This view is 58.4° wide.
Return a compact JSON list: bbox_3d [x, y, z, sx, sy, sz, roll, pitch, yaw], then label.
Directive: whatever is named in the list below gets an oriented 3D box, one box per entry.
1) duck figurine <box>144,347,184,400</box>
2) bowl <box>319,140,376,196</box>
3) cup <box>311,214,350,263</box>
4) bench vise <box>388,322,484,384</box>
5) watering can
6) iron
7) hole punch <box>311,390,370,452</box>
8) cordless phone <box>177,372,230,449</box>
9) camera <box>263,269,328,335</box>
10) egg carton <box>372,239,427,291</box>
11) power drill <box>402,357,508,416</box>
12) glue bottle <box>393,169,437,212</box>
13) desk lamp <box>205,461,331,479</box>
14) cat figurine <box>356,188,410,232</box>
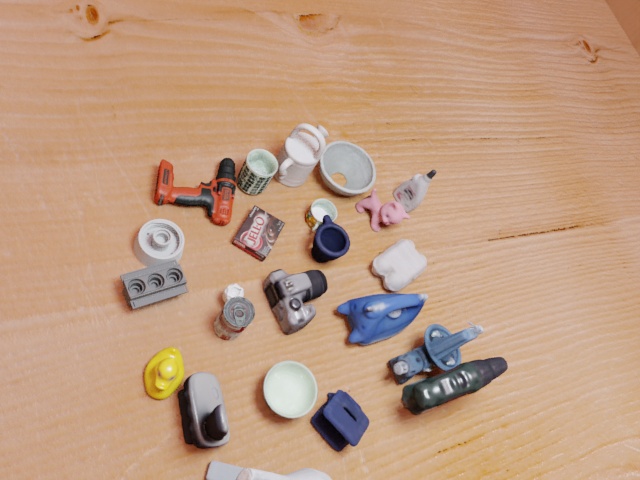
[{"bbox_3d":[-0.305,0.259,1.143,0.078,0.086,0.104,22,57,-13],"label":"duck figurine"},{"bbox_3d":[0.064,-0.183,1.559,0.168,0.074,0.167,11,60,-20],"label":"bowl"},{"bbox_3d":[0.013,0.005,1.423,0.092,0.094,0.117,-2,65,-26],"label":"cup"},{"bbox_3d":[0.276,0.269,1.333,0.121,0.219,0.208,49,55,5],"label":"bench vise"},{"bbox_3d":[-0.045,-0.231,1.460,0.101,0.193,0.173,24,56,-12],"label":"watering can"},{"bbox_3d":[0.179,0.165,1.390,0.259,0.141,0.118,-11,70,-30],"label":"iron"},{"bbox_3d":[0.051,0.386,1.243,0.108,0.091,0.101,46,55,3],"label":"hole punch"},{"bbox_3d":[-0.207,0.318,1.098,0.094,0.184,0.147,-9,68,-28],"label":"cordless phone"},{"bbox_3d":[-0.041,0.126,1.330,0.137,0.100,0.143,-17,72,-31],"label":"camera"},{"bbox_3d":[0.209,0.066,1.499,0.151,0.069,0.107,-34,82,-35],"label":"egg carton"},{"bbox_3d":[0.290,0.335,1.311,0.230,0.208,0.075,-13,70,-30],"label":"power drill"},{"bbox_3d":[0.269,-0.146,1.577,0.037,0.173,0.078,-31,80,-34],"label":"glue bottle"},{"bbox_3d":[-0.099,0.473,1.051,0.203,0.213,0.118,20,57,-15],"label":"desk lamp"},{"bbox_3d":[0.174,-0.084,1.532,0.067,0.117,0.128,-36,83,-35],"label":"cat figurine"}]
